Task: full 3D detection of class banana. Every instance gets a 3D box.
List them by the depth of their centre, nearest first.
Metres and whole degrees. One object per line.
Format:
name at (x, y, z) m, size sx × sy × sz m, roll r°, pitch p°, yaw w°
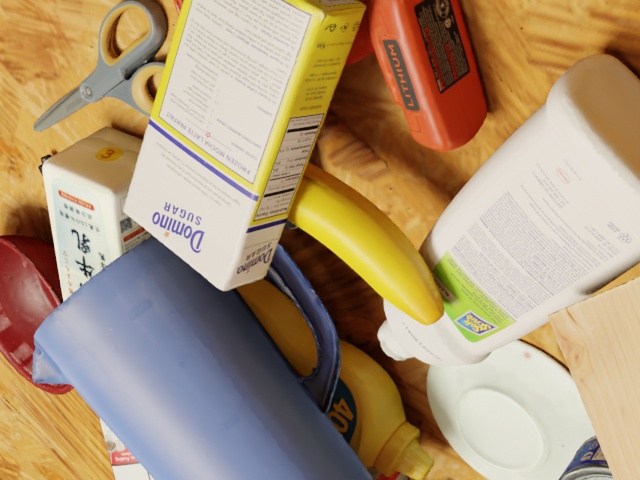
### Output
banana at (-0.008, -0.015, 0.647) m, size 0.198 × 0.037 × 0.070 m, roll 25°, pitch 137°, yaw 26°

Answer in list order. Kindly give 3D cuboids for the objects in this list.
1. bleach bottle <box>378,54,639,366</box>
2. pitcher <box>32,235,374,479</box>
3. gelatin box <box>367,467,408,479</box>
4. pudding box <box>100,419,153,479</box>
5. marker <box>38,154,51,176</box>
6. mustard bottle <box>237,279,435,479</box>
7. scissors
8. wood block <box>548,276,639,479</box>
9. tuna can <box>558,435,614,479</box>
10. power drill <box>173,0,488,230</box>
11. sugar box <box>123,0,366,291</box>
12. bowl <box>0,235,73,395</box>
bleach bottle at (0.104, 0.005, 0.622) m, size 0.102 × 0.068 × 0.251 m, roll 49°, pitch 140°, yaw 3°
pitcher at (-0.061, 0.110, 0.717) m, size 0.243 × 0.144 × 0.149 m, roll 50°, pitch 134°, yaw 4°
gelatin box at (0.037, 0.213, 0.813) m, size 0.030 × 0.073 × 0.089 m, roll 20°, pitch 130°, yaw 31°
pudding box at (-0.116, 0.173, 0.827) m, size 0.090 × 0.039 × 0.113 m, roll -13°, pitch 94°, yaw 29°
marker at (-0.207, -0.016, 0.904) m, size 0.020 × 0.020 × 0.121 m, roll -5°, pitch 115°, yaw 42°
mustard bottle at (0.002, 0.113, 0.785) m, size 0.192 × 0.058 × 0.096 m, roll 34°, pitch 128°, yaw 17°
scissors at (-0.156, -0.103, 0.803) m, size 0.096 × 0.016 × 0.202 m, roll 50°, pitch 138°, yaw 2°
wood block at (0.209, 0.111, 0.527) m, size 0.091 × 0.090 × 0.206 m, roll -38°, pitch 70°, yaw 60°
tuna can at (0.176, 0.153, 0.602) m, size 0.086 × 0.033 × 0.086 m, roll 21°, pitch 129°, yaw 29°
power drill at (0.004, -0.088, 0.646) m, size 0.188 × 0.057 × 0.184 m, roll 0°, pitch 121°, yaw 40°
sugar box at (-0.047, -0.070, 0.601) m, size 0.093 × 0.048 × 0.176 m, roll 37°, pitch 123°, yaw 26°
bowl at (-0.249, 0.056, 0.957) m, size 0.162 × 0.055 × 0.162 m, roll 26°, pitch 132°, yaw 33°
